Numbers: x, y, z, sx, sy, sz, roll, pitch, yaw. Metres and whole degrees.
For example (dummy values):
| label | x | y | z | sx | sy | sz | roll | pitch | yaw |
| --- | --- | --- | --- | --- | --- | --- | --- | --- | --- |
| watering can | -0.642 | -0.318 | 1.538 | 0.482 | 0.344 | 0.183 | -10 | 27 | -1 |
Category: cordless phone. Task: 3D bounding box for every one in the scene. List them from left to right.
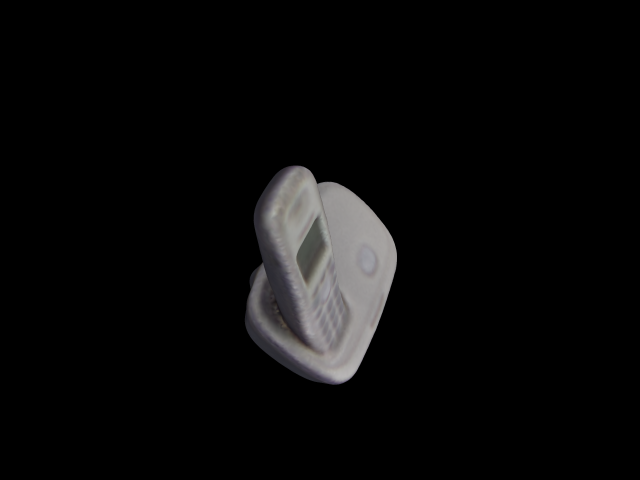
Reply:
| label | x | y | z | sx | sy | sz | roll | pitch | yaw |
| --- | --- | --- | --- | --- | --- | --- | --- | --- | --- |
| cordless phone | 0.004 | 0.001 | 0.400 | 0.094 | 0.185 | 0.148 | 15 | 55 | 12 |
